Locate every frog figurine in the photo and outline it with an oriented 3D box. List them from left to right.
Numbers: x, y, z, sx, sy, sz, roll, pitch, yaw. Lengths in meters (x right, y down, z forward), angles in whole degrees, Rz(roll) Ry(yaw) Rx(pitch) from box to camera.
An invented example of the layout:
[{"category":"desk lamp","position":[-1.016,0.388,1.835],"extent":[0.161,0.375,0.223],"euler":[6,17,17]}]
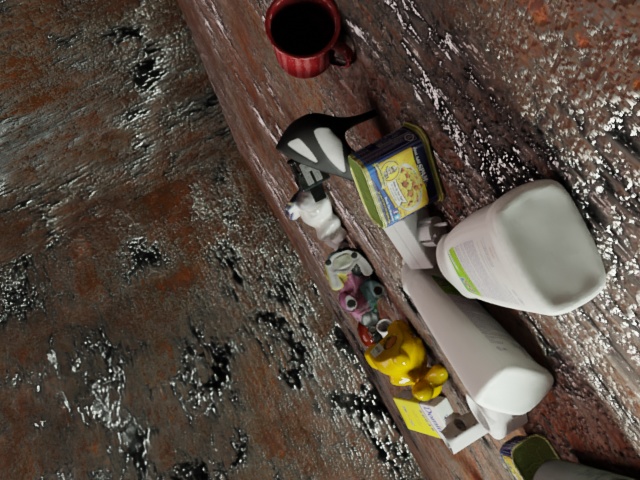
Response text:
[{"category":"frog figurine","position":[0.004,-0.066,1.302],"extent":[0.160,0.125,0.134],"euler":[24,-26,9]}]
